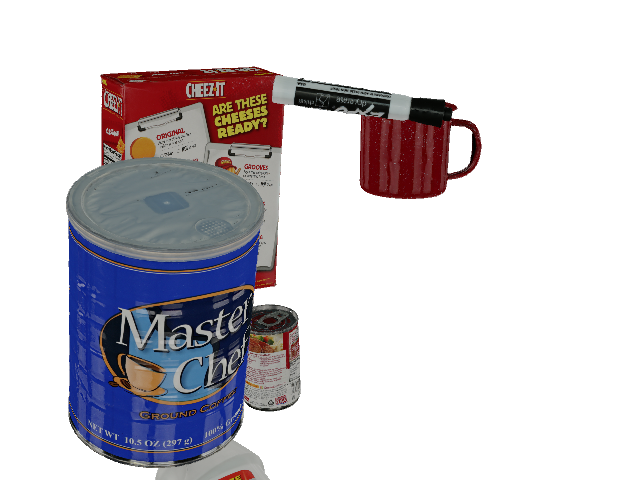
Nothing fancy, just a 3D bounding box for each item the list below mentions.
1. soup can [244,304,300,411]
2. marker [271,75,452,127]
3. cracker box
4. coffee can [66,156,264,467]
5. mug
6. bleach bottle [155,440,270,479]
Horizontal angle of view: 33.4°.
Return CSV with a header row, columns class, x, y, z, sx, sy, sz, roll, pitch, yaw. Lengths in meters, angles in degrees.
class,x,y,z,sx,sy,sz,roll,pitch,yaw
soup can,-0.057,0.132,1.205,0.068,0.102,0.068,-1,24,0
marker,0.028,-0.093,0.718,0.121,0.020,0.020,9,0,2
cracker box,-0.123,-0.053,1.018,0.163,0.214,0.072,-8,21,-31
coffee can,-0.088,0.039,0.591,0.102,0.140,0.103,5,30,-3
mug,0.090,-0.085,0.988,0.117,0.081,0.093,2,15,2
bleach bottle,-0.062,0.212,0.715,0.102,0.068,0.251,-15,34,-17
